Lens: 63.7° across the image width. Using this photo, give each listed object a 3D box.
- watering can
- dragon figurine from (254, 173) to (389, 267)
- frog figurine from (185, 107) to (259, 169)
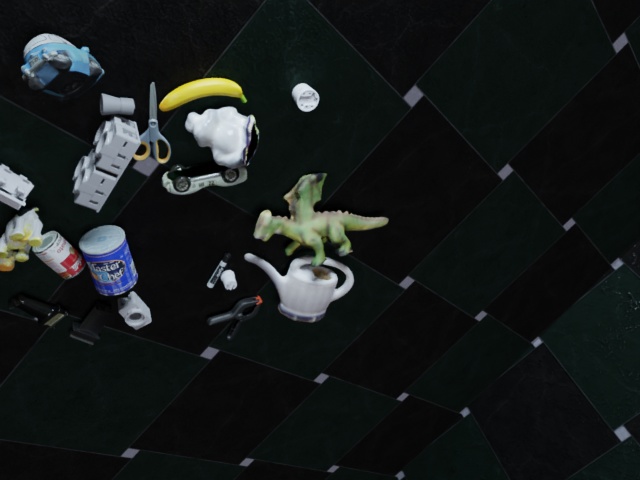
[{"bbox_3d":[-0.072,0.136,1.546,0.347,0.106,0.220,8,119,-17],"label":"watering can"},{"bbox_3d":[0.004,-0.072,1.430,0.413,0.124,0.237,-24,124,-20],"label":"dragon figurine"},{"bbox_3d":[-0.227,-0.239,1.190,0.159,0.125,0.135,11,112,8],"label":"frog figurine"}]
